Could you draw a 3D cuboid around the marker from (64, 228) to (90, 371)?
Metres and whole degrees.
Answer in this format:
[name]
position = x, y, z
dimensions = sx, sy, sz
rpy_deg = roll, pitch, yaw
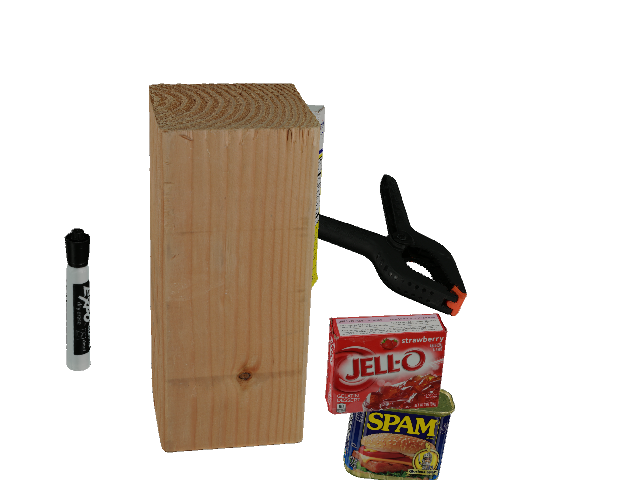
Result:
[marker]
position = -0.190, 0.047, 0.834
dimensions = 0.020, 0.121, 0.020
rpy_deg = 5, 26, -3

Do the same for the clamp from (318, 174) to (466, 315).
[clamp]
position = 0.074, 0.009, 1.188
dimensions = 0.164, 0.036, 0.210
rpy_deg = -16, 50, -34

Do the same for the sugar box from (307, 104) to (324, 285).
[sugar box]
position = -0.047, -0.043, 1.028
dimensions = 0.093, 0.176, 0.048
rpy_deg = 4, 16, 8

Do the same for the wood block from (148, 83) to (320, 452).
[wood block]
position = -0.057, 0.016, 0.649
dimensions = 0.090, 0.206, 0.090
rpy_deg = -2, 25, -12

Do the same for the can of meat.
[can of meat]
position = 0.076, 0.192, 1.069
dimensions = 0.102, 0.084, 0.057
rpy_deg = 7, 17, -4

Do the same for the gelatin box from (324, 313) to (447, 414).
[gelatin box]
position = 0.050, 0.096, 0.828
dimensions = 0.089, 0.073, 0.030
rpy_deg = -2, 29, -9
